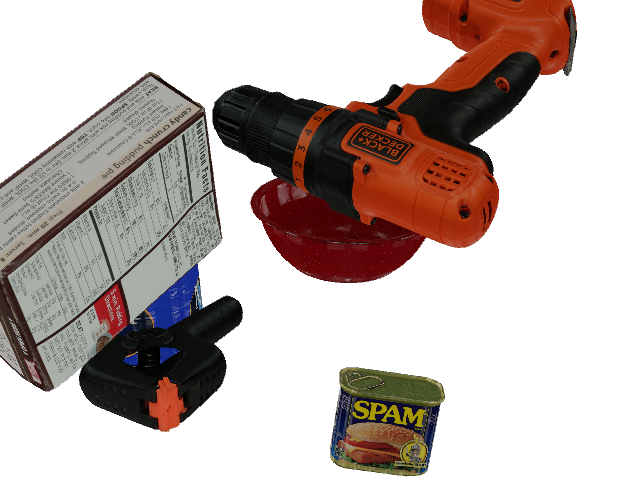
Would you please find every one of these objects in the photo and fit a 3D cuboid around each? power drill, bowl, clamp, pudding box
[{"bbox_3d":[0.052,-0.091,0.636,0.185,0.187,0.057,26,-30,26],"label":"power drill"},{"bbox_3d":[0.021,-0.008,0.904,0.162,0.055,0.162,2,24,-1],"label":"bowl"},{"bbox_3d":[-0.109,0.077,0.732,0.164,0.036,0.210,-8,13,-21],"label":"clamp"},{"bbox_3d":[-0.093,-0.003,0.446,0.039,0.113,0.090,32,-31,23],"label":"pudding box"}]

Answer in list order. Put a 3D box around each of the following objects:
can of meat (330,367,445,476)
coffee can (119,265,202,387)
[{"bbox_3d":[0.062,0.177,1.034,0.102,0.084,0.057,8,17,-1],"label":"can of meat"},{"bbox_3d":[-0.165,0.074,1.045,0.103,0.140,0.103,-5,14,1],"label":"coffee can"}]
